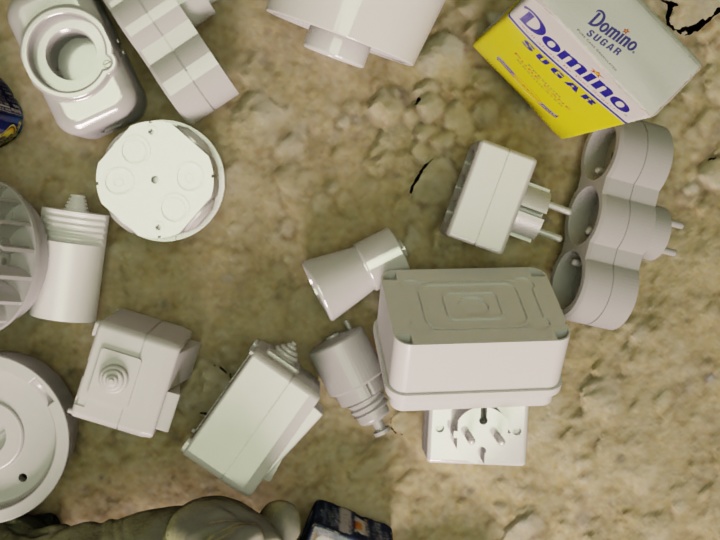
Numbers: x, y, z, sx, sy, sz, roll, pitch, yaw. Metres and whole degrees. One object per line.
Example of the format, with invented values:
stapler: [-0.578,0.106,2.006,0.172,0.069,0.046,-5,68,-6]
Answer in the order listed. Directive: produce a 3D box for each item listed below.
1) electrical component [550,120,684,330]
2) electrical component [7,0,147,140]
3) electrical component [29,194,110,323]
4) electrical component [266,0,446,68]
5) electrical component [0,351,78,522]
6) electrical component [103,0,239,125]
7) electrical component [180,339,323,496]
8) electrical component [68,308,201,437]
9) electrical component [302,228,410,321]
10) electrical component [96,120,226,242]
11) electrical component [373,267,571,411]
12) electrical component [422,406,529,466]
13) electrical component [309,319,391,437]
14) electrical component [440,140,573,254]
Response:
electrical component: [0.180,-0.028,0.710,0.074,0.052,0.138,13,94,-16]
electrical component: [-0.181,-0.135,0.687,0.054,0.059,0.095,-25,94,0]
electrical component: [-0.189,-0.009,0.702,0.043,0.043,0.081,8,93,-2]
electrical component: [-0.007,-0.161,0.670,0.108,0.108,0.060,20,99,-3]
electrical component: [-0.237,0.104,0.699,0.108,0.060,0.108,0,94,-2]
electrical component: [-0.117,-0.170,0.690,0.074,0.052,0.138,-34,94,1]
electrical component: [-0.063,0.092,0.704,0.061,0.061,0.096,35,92,-4]
electrical component: [-0.141,0.066,0.682,0.061,0.096,0.061,18,93,-4]
electrical component: [0.000,0.000,0.711,0.065,0.044,0.044,-27,94,-5]
electrical component: [-0.129,-0.058,0.697,0.080,0.051,0.080,0,94,-2]
electrical component: [0.069,0.044,0.687,0.113,0.078,0.057,-1,127,-8]
electrical component: [0.077,0.104,0.702,0.066,0.076,0.047,3,94,-2]
electrical component: [-0.002,0.074,0.715,0.040,0.040,0.078,-27,94,0]
electrical component: [0.101,-0.042,0.709,0.077,0.047,0.065,20,94,-3]
